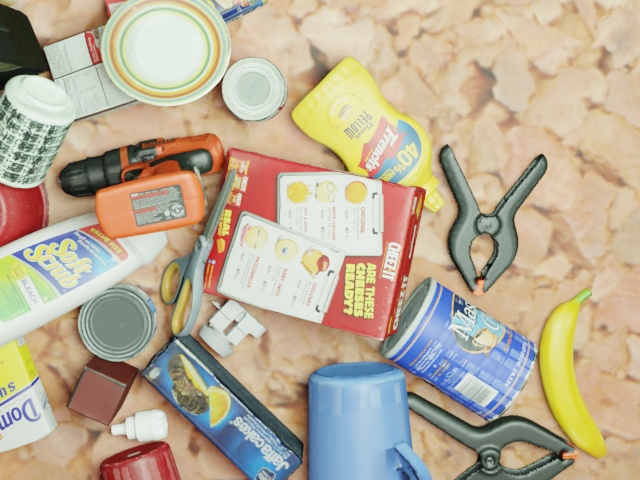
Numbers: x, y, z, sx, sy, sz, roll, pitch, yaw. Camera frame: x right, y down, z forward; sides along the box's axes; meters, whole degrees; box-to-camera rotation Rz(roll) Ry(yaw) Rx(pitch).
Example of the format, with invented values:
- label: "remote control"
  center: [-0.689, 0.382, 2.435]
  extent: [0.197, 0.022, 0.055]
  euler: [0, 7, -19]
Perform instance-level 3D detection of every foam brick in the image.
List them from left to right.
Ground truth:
- label: "foam brick"
  center: [-0.241, 0.165, 1.190]
  extent: [0.053, 0.078, 0.051]
  euler: [25, 97, -2]

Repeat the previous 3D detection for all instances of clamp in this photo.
- label: "clamp"
  center: [0.187, 0.240, 1.224]
  extent: [0.210, 0.036, 0.164]
  euler: [-11, 97, 4]
- label: "clamp"
  center: [0.196, -0.024, 1.194]
  extent: [0.120, 0.039, 0.171]
  euler: [-2, 100, 5]

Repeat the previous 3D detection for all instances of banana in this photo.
- label: "banana"
  center: [0.286, 0.157, 1.215]
  extent: [0.069, 0.037, 0.198]
  euler: [-6, 96, 1]

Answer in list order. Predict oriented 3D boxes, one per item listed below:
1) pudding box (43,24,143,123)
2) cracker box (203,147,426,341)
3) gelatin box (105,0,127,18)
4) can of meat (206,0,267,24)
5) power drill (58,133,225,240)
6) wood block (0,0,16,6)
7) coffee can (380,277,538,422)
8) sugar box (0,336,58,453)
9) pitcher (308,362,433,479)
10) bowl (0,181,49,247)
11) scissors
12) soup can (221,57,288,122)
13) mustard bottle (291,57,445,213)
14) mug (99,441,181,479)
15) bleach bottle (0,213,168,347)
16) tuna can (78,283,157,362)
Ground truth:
- label: "pudding box"
  center: [-0.236, -0.182, 1.150]
  extent: [0.114, 0.039, 0.090]
  euler: [-11, 99, 31]
- label: "cracker box"
  center: [-0.008, 0.001, 1.148]
  extent: [0.214, 0.072, 0.164]
  euler: [13, 97, 17]
- label: "gelatin box"
  center: [-0.189, -0.228, 1.170]
  extent: [0.073, 0.030, 0.089]
  euler: [-11, 99, 0]
- label: "can of meat"
  center: [-0.115, -0.282, 1.153]
  extent: [0.084, 0.057, 0.102]
  euler: [-27, 96, 0]
- label: "power drill"
  center: [-0.189, -0.060, 1.112]
  extent: [0.184, 0.187, 0.057]
  euler: [-13, 112, -2]
- label: "wood block"
  center: [-0.390, -0.274, 1.074]
  extent: [0.091, 0.206, 0.090]
  euler: [-21, 96, 2]
- label: "coffee can"
  center: [0.153, 0.120, 1.177]
  extent: [0.140, 0.103, 0.103]
  euler: [32, 95, -4]
- label: "sugar box"
  center: [-0.372, 0.150, 1.203]
  extent: [0.093, 0.048, 0.176]
  euler: [-20, 95, 0]
- label: "pitcher"
  center: [0.054, 0.263, 1.175]
  extent: [0.149, 0.145, 0.243]
  euler: [-3, 94, 2]
- label: "bowl"
  center: [-0.385, -0.032, 1.178]
  extent: [0.162, 0.055, 0.162]
  euler: [0, 96, 0]
- label: "scissors"
  center: [-0.136, 0.006, 1.160]
  extent: [0.016, 0.096, 0.202]
  euler: [7, 106, -33]
- label: "soup can"
  center: [-0.069, -0.160, 1.143]
  extent: [0.068, 0.102, 0.068]
  euler: [0, 97, -1]
- label: "mustard bottle"
  center: [0.065, -0.103, 1.173]
  extent: [0.096, 0.058, 0.191]
  euler: [-44, 95, 6]
- label: "mug"
  center: [-0.207, 0.280, 1.205]
  extent: [0.117, 0.093, 0.081]
  euler: [-16, 92, 38]
- label: "bleach bottle"
  center: [-0.270, 0.017, 1.162]
  extent: [0.250, 0.068, 0.102]
  euler: [-31, 87, -14]
- label: "tuna can"
  center: [-0.227, 0.092, 1.204]
  extent: [0.086, 0.034, 0.086]
  euler: [0, 96, -1]
